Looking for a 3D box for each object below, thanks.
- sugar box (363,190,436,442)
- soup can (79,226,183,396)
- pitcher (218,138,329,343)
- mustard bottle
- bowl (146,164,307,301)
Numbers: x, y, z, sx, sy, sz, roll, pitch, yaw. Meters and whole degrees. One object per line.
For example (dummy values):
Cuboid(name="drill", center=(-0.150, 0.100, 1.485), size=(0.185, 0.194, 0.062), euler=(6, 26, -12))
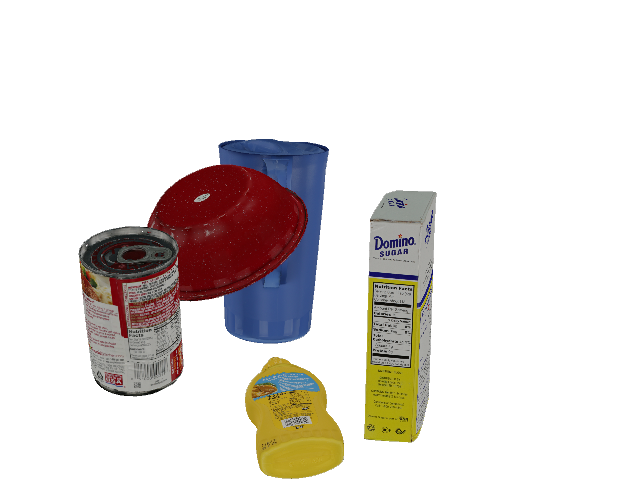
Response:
Cuboid(name="sugar box", center=(0.061, 0.056, 0.821), size=(0.048, 0.176, 0.093), euler=(2, 16, 12))
Cuboid(name="soup can", center=(-0.132, 0.050, 0.755), size=(0.068, 0.102, 0.068), euler=(1, 29, 0))
Cuboid(name="pitcher", center=(-0.061, 0.000, 1.302), size=(0.145, 0.243, 0.148), euler=(12, 16, 37))
Cuboid(name="mustard bottle", center=(-0.038, 0.196, 1.247), size=(0.096, 0.058, 0.192), euler=(-8, 29, -9))
Cuboid(name="bowl", center=(-0.096, -0.019, 0.956), size=(0.162, 0.055, 0.162), euler=(-15, 36, 11))
